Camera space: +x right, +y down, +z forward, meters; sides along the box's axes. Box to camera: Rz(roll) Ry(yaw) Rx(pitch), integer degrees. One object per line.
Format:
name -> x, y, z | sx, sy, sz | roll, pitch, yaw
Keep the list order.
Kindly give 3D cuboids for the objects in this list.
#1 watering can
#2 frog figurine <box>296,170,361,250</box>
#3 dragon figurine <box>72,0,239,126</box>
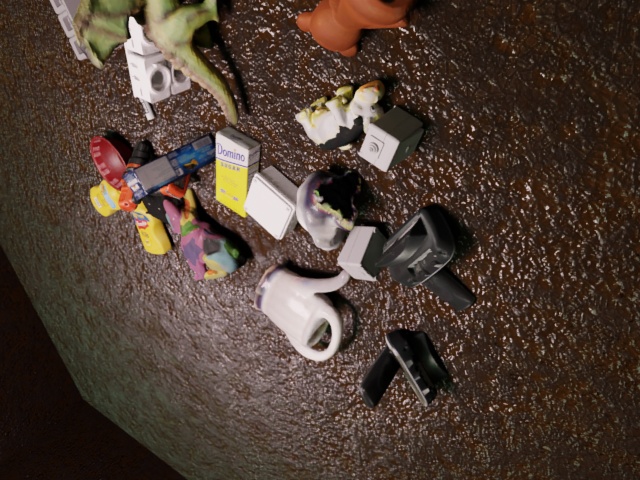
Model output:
watering can -> -0.035, 0.128, 1.110 | 0.226, 0.106, 0.339 | 34, 138, 21
frog figurine -> 0.003, -0.047, 0.944 | 0.156, 0.123, 0.139 | 132, 130, -59
dragon figurine -> -0.290, -0.359, 0.869 | 0.123, 0.245, 0.404 | 13, 125, 55
